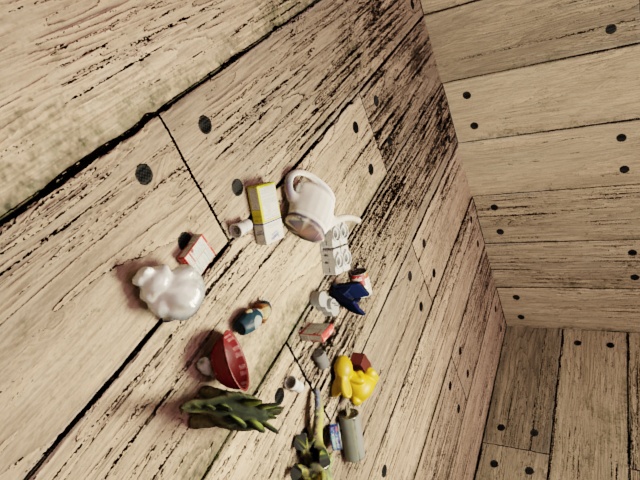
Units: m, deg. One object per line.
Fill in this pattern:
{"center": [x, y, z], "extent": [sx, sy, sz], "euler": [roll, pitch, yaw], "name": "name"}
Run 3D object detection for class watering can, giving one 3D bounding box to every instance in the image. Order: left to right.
{"center": [0.005, -0.086, 1.709], "extent": [0.343, 0.103, 0.229], "euler": [37, 54, -29], "name": "watering can"}

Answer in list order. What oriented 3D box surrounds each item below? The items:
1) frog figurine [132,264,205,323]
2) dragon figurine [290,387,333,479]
{"center": [-0.340, 0.107, 1.173], "extent": [0.139, 0.124, 0.156], "euler": [-50, 142, -22], "name": "frog figurine"}
{"center": [-0.002, 0.715, 1.672], "extent": [0.237, 0.122, 0.420], "euler": [70, 25, -55], "name": "dragon figurine"}
